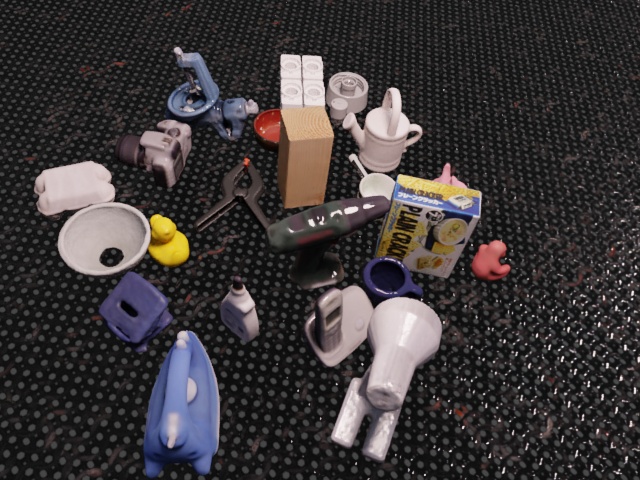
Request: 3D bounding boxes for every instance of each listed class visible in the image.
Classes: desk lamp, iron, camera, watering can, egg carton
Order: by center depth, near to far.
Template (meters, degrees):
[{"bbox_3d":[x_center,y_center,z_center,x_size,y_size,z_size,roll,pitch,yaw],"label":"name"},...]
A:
[{"bbox_3d":[-0.224,0.238,0.922,0.119,0.141,0.258,-1,55,-7],"label":"iron"},{"bbox_3d":[0.110,0.224,0.928,0.118,0.213,0.203,20,55,8],"label":"desk lamp"},{"bbox_3d":[-0.501,-0.101,1.172,0.150,0.069,0.107,-16,58,-17],"label":"egg carton"},{"bbox_3d":[-0.363,-0.203,1.242,0.136,0.101,0.143,13,54,2],"label":"camera"},{"bbox_3d":[0.141,-0.249,1.279,0.173,0.194,0.100,-17,58,-18],"label":"watering can"}]

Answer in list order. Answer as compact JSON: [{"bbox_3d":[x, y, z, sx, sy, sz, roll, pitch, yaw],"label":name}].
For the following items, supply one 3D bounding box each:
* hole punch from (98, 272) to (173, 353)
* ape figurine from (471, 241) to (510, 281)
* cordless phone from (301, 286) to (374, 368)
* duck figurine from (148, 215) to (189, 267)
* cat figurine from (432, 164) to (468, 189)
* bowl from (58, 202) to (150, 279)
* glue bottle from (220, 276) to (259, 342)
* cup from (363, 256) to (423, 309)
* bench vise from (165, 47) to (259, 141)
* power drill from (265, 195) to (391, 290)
[{"bbox_3d":[-0.328,0.128,1.018,0.108,0.091,0.101,34,58,17],"label":"hole punch"},{"bbox_3d":[0.351,0.036,1.166,0.076,0.092,0.077,-12,57,-15],"label":"ape figurine"},{"bbox_3d":[0.040,0.128,1.006,0.094,0.185,0.148,39,59,20],"label":"cordless phone"},{"bbox_3d":[-0.300,-0.004,1.118,0.078,0.086,0.104,-27,62,-23],"label":"duck figurine"},{"bbox_3d":[0.282,-0.107,1.243,0.067,0.118,0.127,1,55,-6],"label":"cat figurine"},{"bbox_3d":[-0.406,0.013,1.100,0.167,0.075,0.167,3,55,-5],"label":"bowl"},{"bbox_3d":[-0.141,0.113,1.001,0.078,0.173,0.037,38,59,19],"label":"glue bottle"},{"bbox_3d":[0.134,0.097,1.095,0.117,0.095,0.092,22,55,8],"label":"cup"},{"bbox_3d":[-0.246,-0.333,1.275,0.207,0.220,0.121,-7,56,-12],"label":"bench vise"},{"bbox_3d":[0.010,0.004,1.075,0.230,0.208,0.075,-12,57,-15],"label":"power drill"}]
